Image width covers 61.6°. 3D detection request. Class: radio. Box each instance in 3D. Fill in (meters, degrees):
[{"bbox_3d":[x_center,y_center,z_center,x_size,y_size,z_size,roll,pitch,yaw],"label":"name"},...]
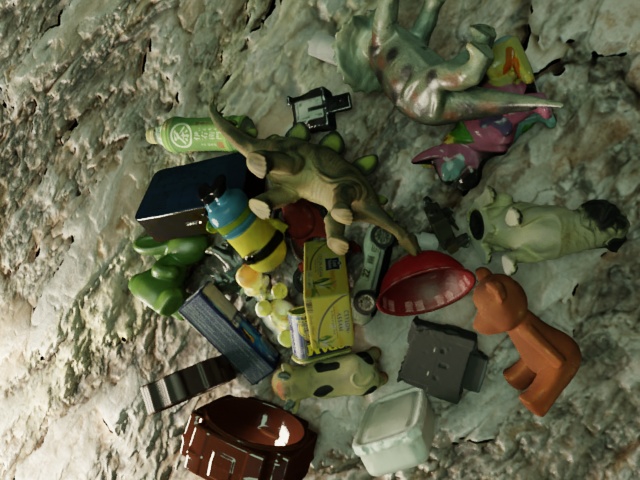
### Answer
[{"bbox_3d":[-0.219,-0.082,1.003,0.230,0.073,0.131,-9,50,19],"label":"radio"}]

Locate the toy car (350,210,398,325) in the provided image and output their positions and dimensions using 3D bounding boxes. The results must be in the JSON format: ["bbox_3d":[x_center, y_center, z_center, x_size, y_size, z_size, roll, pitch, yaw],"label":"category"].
[{"bbox_3d":[0.093,0.047,0.915,0.056,0.073,0.201,15,96,20],"label":"toy car"}]

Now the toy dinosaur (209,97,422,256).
[{"bbox_3d":[-0.033,-0.113,0.869,0.472,0.198,0.105,33,130,14],"label":"toy dinosaur"}]

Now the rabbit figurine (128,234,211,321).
[{"bbox_3d":[-0.285,0.051,1.056,0.159,0.121,0.170,30,83,25],"label":"rabbit figurine"}]

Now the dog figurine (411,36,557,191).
[{"bbox_3d":[0.241,-0.187,0.842,0.219,0.108,0.191,-26,83,22],"label":"dog figurine"}]

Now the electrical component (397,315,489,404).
[{"bbox_3d":[0.203,0.197,0.880,0.134,0.058,0.114,14,101,16],"label":"electrical component"}]

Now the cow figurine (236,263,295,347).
[{"bbox_3d":[-0.090,0.111,0.967,0.068,0.098,0.167,-38,96,-15],"label":"cow figurine"}]

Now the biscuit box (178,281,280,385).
[{"bbox_3d":[-0.162,0.171,0.983,0.063,0.059,0.202,-38,102,17],"label":"biscuit box"}]

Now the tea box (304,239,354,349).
[{"bbox_3d":[0.012,0.078,0.841,0.068,0.170,0.098,-7,120,1],"label":"tea box"}]

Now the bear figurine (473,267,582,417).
[{"bbox_3d":[0.285,0.142,0.798,0.196,0.120,0.132,38,100,-8],"label":"bear figurine"}]

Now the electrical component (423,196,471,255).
[{"bbox_3d":[0.203,-0.023,0.859,0.045,0.102,0.078,-25,118,8],"label":"electrical component"}]

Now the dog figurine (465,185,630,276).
[{"bbox_3d":[0.342,-0.026,0.825,0.191,0.172,0.121,-7,121,-14],"label":"dog figurine"}]

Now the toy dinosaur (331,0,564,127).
[{"bbox_3d":[0.152,-0.248,0.798,0.405,0.131,0.192,57,144,30],"label":"toy dinosaur"}]

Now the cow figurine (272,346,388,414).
[{"bbox_3d":[0.008,0.240,0.923,0.195,0.127,0.085,-12,84,18],"label":"cow figurine"}]

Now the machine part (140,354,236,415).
[{"bbox_3d":[-0.243,0.264,0.993,0.179,0.179,0.056,-26,78,19],"label":"machine part"}]

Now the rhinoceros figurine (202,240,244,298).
[{"bbox_3d":[-0.156,0.046,1.016,0.190,0.073,0.112,-40,88,15],"label":"rhinoceros figurine"}]

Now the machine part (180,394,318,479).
[{"bbox_3d":[-0.119,0.350,0.932,0.201,0.201,0.087,17,93,20],"label":"machine part"}]

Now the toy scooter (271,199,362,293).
[{"bbox_3d":[-0.002,-0.003,0.951,0.135,0.075,0.183,-20,87,20],"label":"toy scooter"}]

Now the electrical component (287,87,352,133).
[{"bbox_3d":[0.004,-0.233,0.959,0.119,0.047,0.074,-13,87,20],"label":"electrical component"}]

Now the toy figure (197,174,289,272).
[{"bbox_3d":[-0.127,-0.021,0.884,0.082,0.180,0.089,-11,44,37],"label":"toy figure"}]
